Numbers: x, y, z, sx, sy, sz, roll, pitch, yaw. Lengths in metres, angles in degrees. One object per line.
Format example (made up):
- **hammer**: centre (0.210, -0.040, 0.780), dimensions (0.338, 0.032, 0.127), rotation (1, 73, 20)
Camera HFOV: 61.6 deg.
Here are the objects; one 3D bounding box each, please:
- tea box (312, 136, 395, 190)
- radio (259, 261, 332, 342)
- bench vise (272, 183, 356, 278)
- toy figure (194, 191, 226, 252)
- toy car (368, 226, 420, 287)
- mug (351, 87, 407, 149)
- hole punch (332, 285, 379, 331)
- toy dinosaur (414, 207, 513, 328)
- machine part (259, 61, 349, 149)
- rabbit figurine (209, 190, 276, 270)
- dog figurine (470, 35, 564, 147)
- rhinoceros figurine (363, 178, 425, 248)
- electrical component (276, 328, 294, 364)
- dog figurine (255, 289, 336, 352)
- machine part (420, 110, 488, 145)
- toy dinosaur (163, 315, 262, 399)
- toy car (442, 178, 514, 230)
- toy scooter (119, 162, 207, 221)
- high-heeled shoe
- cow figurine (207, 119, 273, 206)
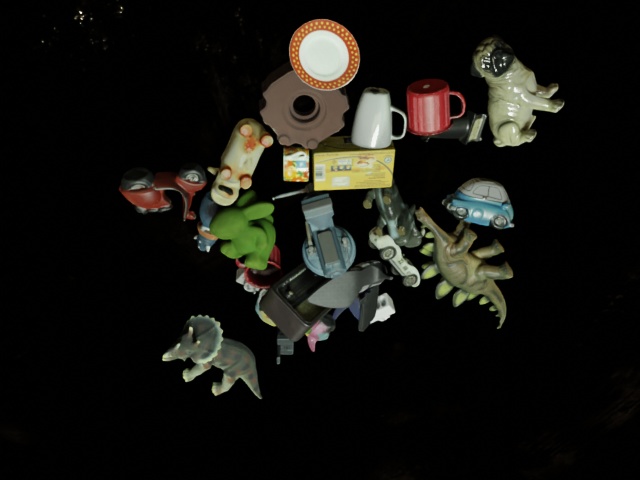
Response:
- **tea box**: centre (0.068, -0.164, 1.136), dimensions (0.170, 0.068, 0.098), rotation (-2, 132, -4)
- **radio**: centre (-0.033, 0.130, 1.274), dimensions (0.131, 0.229, 0.073), rotation (43, 123, 8)
- **bench vise**: centre (0.007, -0.008, 1.222), dimensions (0.129, 0.224, 0.240), rotation (-27, 163, -3)
- **toy figure**: centre (-0.249, -0.038, 1.222), dimensions (0.058, 0.064, 0.154), rotation (0, 132, -22)
- **toy car**: centre (0.186, 0.045, 1.325), dimensions (0.056, 0.074, 0.201), rotation (-42, 125, 1)
- **mug**: centre (0.116, -0.241, 1.060), dimensions (0.110, 0.081, 0.107), rotation (11, 123, 17)
- **hole punch**: centre (0.096, 0.157, 1.389), dimensions (0.092, 0.142, 0.115), rotation (19, 115, 24)
- **toy dinosaur**: centre (0.376, 0.078, 1.361), dimensions (0.198, 0.105, 0.471), rotation (-34, 117, 32)
- **machine part**: centre (-0.031, -0.264, 1.049), dimensions (0.179, 0.056, 0.179), rotation (-3, 130, -3)
- **rabbit figurine**: centre (-0.164, -0.025, 1.178), dimensions (0.159, 0.121, 0.170), rotation (-55, 151, 0)
- **dog figurine**: centre (0.348, -0.284, 1.051), dimensions (0.190, 0.121, 0.172), rotation (29, 119, -11)
- **rhinoceros figurine**: centre (0.172, -0.056, 1.222), dimensions (0.073, 0.112, 0.190), rotation (-13, 121, 36)
- **electrical component**: centre (-0.096, 0.282, 1.482), dimensions (0.048, 0.119, 0.074), rotation (-1, 129, -4)
- **dog figurine**: centre (-0.061, 0.210, 1.432), dimensions (0.192, 0.108, 0.219), rotation (-11, 134, 3)
- **machine part**: centre (0.279, -0.230, 1.116), dimensions (0.139, 0.039, 0.084), rotation (-8, 141, -10)
- **toy dinosaur**: centre (-0.267, 0.335, 1.522), dimensions (0.404, 0.131, 0.192), rotation (30, 123, -35)
- **toy car**: centre (0.367, -0.090, 1.219), dimensions (0.162, 0.109, 0.102), rotation (14, 105, -3)
- **toy scooter**: centre (-0.330, -0.094, 1.159), dimensions (0.184, 0.075, 0.135), rotation (-7, 131, -4)
- **high-heeled shoe**: centre (0.061, 0.098, 1.290), dimensions (0.249, 0.145, 0.086), rotation (-10, 100, -22)
- **cow figurine**: centre (-0.172, -0.158, 1.100), dimensions (0.085, 0.127, 0.194), rotation (20, 112, -22)
